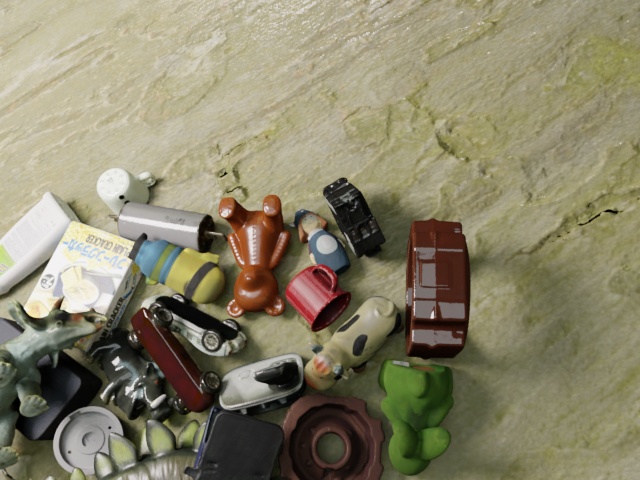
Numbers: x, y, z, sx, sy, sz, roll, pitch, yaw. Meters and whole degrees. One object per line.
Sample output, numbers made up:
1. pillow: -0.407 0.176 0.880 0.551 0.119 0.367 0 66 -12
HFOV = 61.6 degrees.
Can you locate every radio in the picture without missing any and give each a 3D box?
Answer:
1. radio: -0.527 0.251 0.971 0.230 0.073 0.131 28 77 18

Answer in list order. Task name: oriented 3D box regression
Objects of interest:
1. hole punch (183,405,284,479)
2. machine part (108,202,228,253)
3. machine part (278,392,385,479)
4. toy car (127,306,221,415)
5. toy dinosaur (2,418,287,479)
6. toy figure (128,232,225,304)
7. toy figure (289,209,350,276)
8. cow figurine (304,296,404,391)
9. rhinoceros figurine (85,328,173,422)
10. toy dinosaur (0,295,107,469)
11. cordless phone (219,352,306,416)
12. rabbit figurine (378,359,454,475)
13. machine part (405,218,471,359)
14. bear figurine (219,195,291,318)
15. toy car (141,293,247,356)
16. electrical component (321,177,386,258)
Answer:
1. hole punch: -0.127 0.317 0.813 0.142 0.092 0.115 23 78 -16
2. machine part: -0.295 -0.025 1.032 0.243 0.079 0.079 10 72 13
3. machine part: 0.017 0.330 0.852 0.179 0.056 0.179 2 67 -4
4. toy car: -0.246 0.200 0.907 0.089 0.053 0.202 -43 80 26
5. toy dinosaur: -0.258 0.390 0.847 0.472 0.105 0.198 -5 65 -9
6. toy figure: -0.259 0.056 0.975 0.180 0.082 0.089 26 41 -9
7. toy figure: -0.001 -0.003 0.994 0.064 0.057 0.154 -15 60 -39
8. cow figurine: 0.054 0.171 0.880 0.195 0.127 0.086 -42 67 -12
9. rhinoceros figurine: -0.330 0.244 0.948 0.112 0.073 0.190 -34 67 -15
10. toy dinosaur: -0.526 0.254 0.868 0.405 0.131 0.192 -50 32 1
11. cordless phone: -0.100 0.229 0.854 0.147 0.184 0.089 -15 73 2
12. rabbit figurine: 0.154 0.282 0.829 0.121 0.159 0.170 6 86 0
13. machine part: 0.183 0.082 0.855 0.087 0.201 0.201 2 70 5
14. bear figurine: -0.119 0.034 0.961 0.120 0.131 0.196 0 64 9
15. toy car: -0.225 0.151 0.957 0.202 0.073 0.056 23 107 15
16. electrical component: 0.062 -0.034 0.953 0.058 0.134 0.115 -28 26 1
